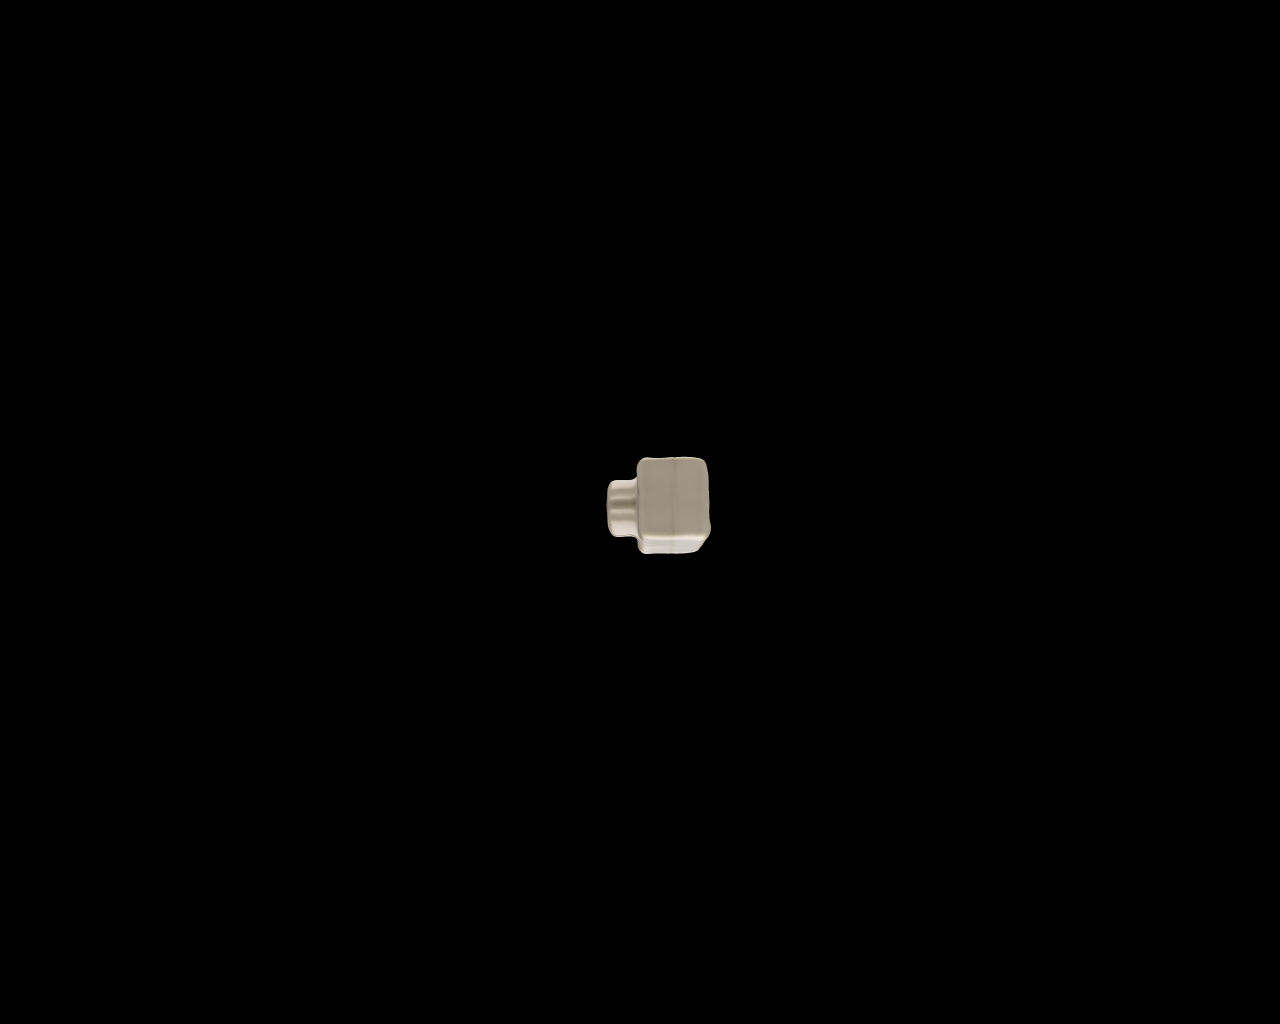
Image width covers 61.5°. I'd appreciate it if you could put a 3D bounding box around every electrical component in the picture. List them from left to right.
[{"bbox_3d":[0.001,-0.003,0.650,0.076,0.047,0.083,0,-9,0],"label":"electrical component"}]
